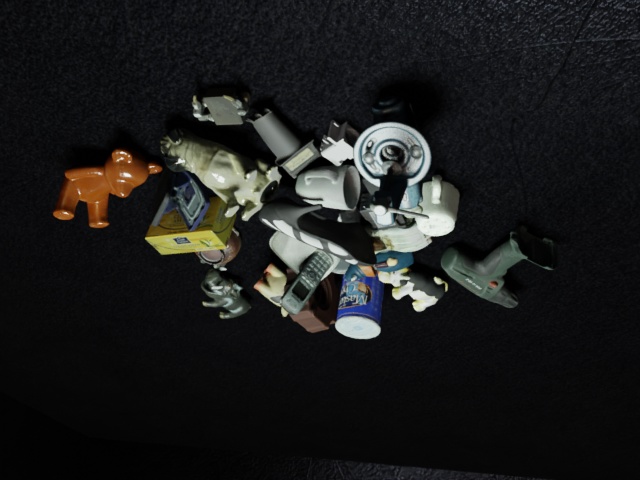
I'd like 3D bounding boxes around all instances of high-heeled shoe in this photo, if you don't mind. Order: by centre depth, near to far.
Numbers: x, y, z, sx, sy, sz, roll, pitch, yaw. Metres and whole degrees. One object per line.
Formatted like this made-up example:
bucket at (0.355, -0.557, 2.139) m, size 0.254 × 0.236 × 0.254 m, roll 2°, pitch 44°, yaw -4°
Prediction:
high-heeled shoe at (-0.002, -0.003, 1.046) m, size 0.145 × 0.086 × 0.248 m, roll -12°, pitch 140°, yaw 35°

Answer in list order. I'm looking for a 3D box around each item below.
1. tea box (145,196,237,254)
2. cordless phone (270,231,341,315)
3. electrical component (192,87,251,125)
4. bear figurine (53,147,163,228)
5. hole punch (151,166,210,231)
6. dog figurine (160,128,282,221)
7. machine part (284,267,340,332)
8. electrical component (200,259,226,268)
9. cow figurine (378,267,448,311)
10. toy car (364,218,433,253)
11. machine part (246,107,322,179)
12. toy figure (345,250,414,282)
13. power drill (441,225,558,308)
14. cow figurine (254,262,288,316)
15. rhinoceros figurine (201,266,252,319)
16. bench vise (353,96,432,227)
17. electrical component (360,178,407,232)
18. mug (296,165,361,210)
tea box at (-0.274, -0.030, 1.144) m, size 0.170 × 0.098 × 0.068 m, roll -8°, pitch 142°, yaw 22°
cordless phone at (-0.054, 0.051, 1.105) m, size 0.146 × 0.184 × 0.089 m, roll 44°, pitch 145°, yaw -15°
electrical component at (-0.164, -0.220, 0.890) m, size 0.102 × 0.045 × 0.078 m, roll 5°, pitch 143°, yaw 9°
bear figurine at (-0.413, -0.104, 1.057) m, size 0.196 × 0.132 × 0.120 m, roll -6°, pitch 166°, yaw 29°
hole punch at (-0.271, -0.088, 1.048) m, size 0.092 × 0.116 × 0.142 m, roll 10°, pitch 145°, yaw -25°
dog figurine at (-0.181, -0.139, 0.994) m, size 0.191 × 0.121 × 0.172 m, roll 38°, pitch -172°, yaw 17°
machine part at (-0.014, 0.120, 1.228) m, size 0.056 × 0.179 × 0.179 m, roll -14°, pitch 138°, yaw 27°
electrical component at (-0.254, 0.038, 1.300) m, size 0.063 × 0.021 × 0.094 m, roll 23°, pitch 144°, yaw -17°
cow figurine at (0.211, 0.093, 1.215) m, size 0.167 × 0.068 × 0.098 m, roll 32°, pitch 134°, yaw -33°
toy car at (0.132, -0.005, 1.107) m, size 0.202 × 0.056 × 0.073 m, roll -7°, pitch 141°, yaw 25°
machine part at (-0.064, -0.172, 0.924) m, size 0.084 × 0.039 × 0.138 m, roll -36°, pitch 123°, yaw 18°
toy figure at (0.124, 0.050, 1.161) m, size 0.155 × 0.058 × 0.064 m, roll -16°, pitch 158°, yaw 6°
power drill at (0.388, 0.058, 1.121) m, size 0.232 × 0.086 × 0.207 m, roll 26°, pitch 150°, yaw -17°
cow figurine at (-0.092, 0.122, 1.299) m, size 0.127 × 0.085 × 0.195 m, roll 37°, pitch 168°, yaw 0°
rhinoceros figurine at (-0.247, 0.139, 1.398) m, size 0.112 × 0.073 × 0.190 m, roll -5°, pitch 143°, yaw 23°
bench vise at (0.115, -0.095, 0.843) m, size 0.129 × 0.241 × 0.223 m, roll 5°, pitch 129°, yaw 13°
electrical component at (0.117, -0.069, 1.029) m, size 0.075 × 0.048 × 0.119 m, roll -7°, pitch 143°, yaw 22°
mug at (0.006, -0.098, 0.979) m, size 0.107 × 0.080 × 0.109 m, roll 2°, pitch 171°, yaw 28°
